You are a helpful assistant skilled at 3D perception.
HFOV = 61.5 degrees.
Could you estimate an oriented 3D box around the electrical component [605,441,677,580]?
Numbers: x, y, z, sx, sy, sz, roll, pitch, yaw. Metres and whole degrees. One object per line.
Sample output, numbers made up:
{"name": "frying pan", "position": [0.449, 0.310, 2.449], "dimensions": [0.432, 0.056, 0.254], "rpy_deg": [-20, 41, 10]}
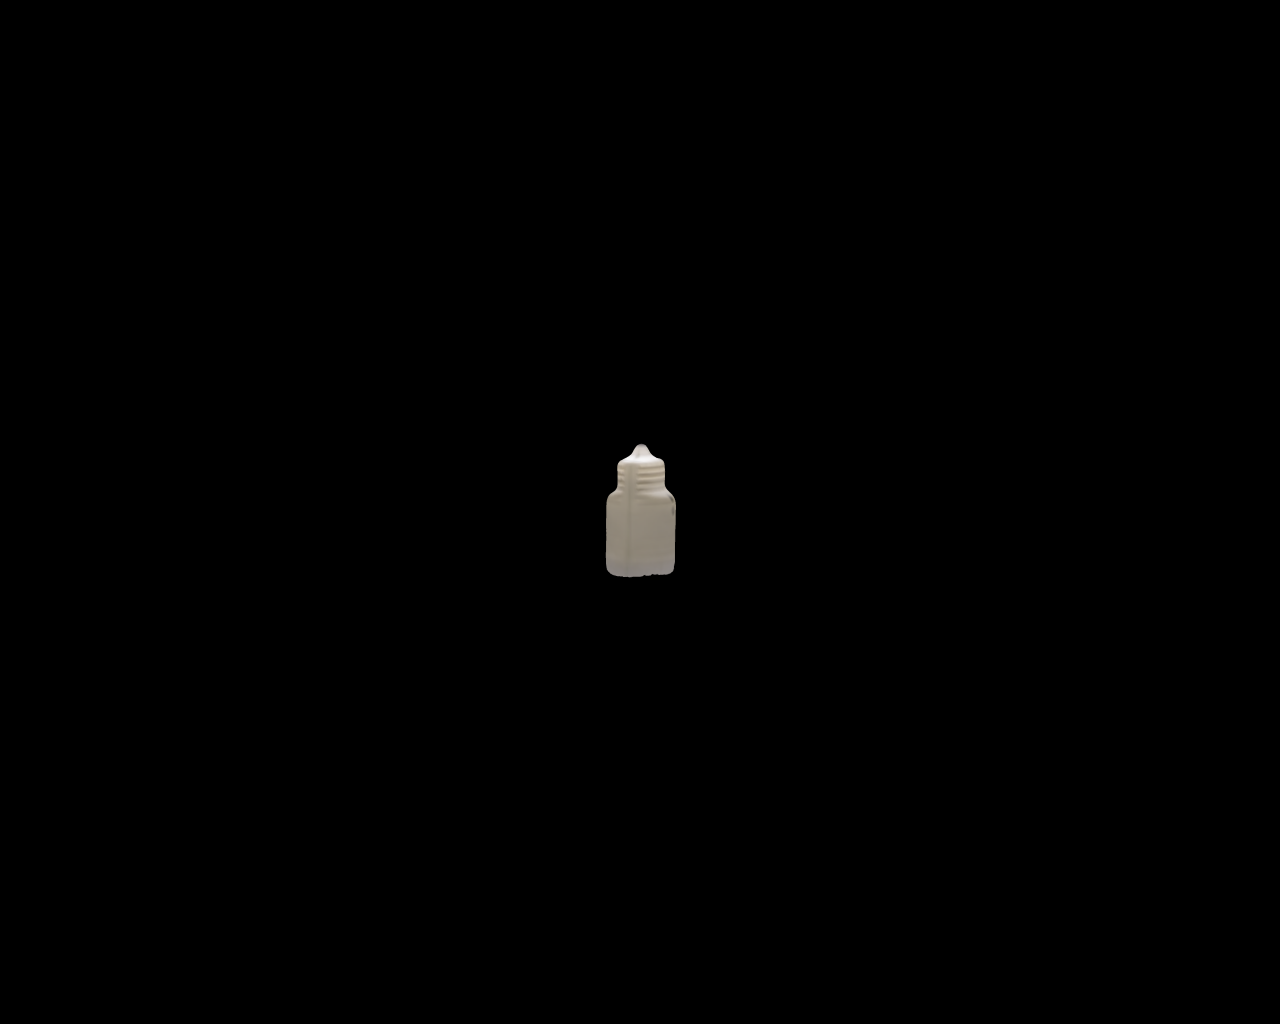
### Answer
{"name": "electrical component", "position": [0.001, -0.003, 0.650], "dimensions": [0.043, 0.080, 0.043], "rpy_deg": [0, 7, 0]}
